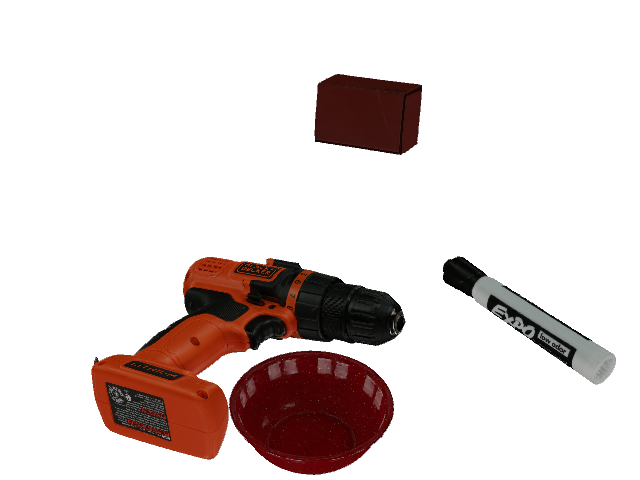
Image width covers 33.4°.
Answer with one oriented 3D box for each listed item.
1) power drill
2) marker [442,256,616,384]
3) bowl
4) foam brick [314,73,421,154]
[{"bbox_3d":[-0.055,0.077,0.759,0.185,0.057,0.187,7,28,30],"label":"power drill"},{"bbox_3d":[0.113,0.042,0.603,0.020,0.020,0.121,0,26,-42],"label":"marker"},{"bbox_3d":[-0.009,0.180,1.057,0.162,0.055,0.162,0,33,0],"label":"bowl"},{"bbox_3d":[0.040,-0.106,0.891,0.078,0.051,0.053,11,20,19],"label":"foam brick"}]
